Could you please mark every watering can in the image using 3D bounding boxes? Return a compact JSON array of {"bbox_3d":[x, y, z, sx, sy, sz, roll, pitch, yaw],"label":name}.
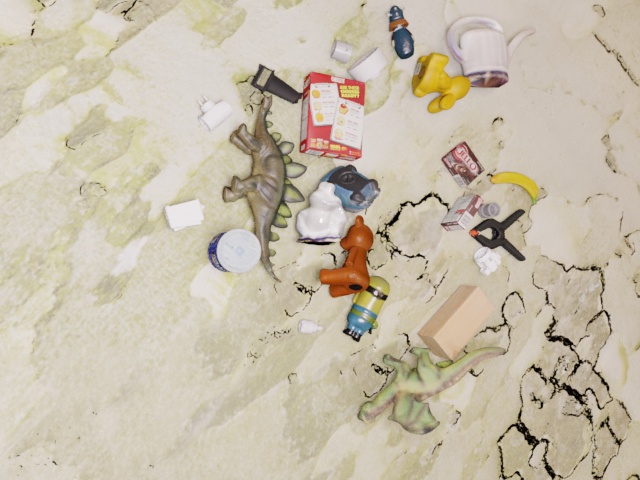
[{"bbox_3d":[0.547,-0.584,1.608,0.348,0.103,0.225,-4,88,-21],"label":"watering can"}]

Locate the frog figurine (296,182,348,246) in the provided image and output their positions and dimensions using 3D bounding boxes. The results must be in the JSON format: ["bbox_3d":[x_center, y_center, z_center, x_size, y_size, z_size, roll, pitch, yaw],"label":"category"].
[{"bbox_3d":[0.004,-0.068,1.342,0.122,0.137,0.161,22,67,-59],"label":"frog figurine"}]

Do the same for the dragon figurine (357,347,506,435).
[{"bbox_3d":[0.273,0.392,1.313,0.120,0.407,0.248,56,30,-25],"label":"dragon figurine"}]
